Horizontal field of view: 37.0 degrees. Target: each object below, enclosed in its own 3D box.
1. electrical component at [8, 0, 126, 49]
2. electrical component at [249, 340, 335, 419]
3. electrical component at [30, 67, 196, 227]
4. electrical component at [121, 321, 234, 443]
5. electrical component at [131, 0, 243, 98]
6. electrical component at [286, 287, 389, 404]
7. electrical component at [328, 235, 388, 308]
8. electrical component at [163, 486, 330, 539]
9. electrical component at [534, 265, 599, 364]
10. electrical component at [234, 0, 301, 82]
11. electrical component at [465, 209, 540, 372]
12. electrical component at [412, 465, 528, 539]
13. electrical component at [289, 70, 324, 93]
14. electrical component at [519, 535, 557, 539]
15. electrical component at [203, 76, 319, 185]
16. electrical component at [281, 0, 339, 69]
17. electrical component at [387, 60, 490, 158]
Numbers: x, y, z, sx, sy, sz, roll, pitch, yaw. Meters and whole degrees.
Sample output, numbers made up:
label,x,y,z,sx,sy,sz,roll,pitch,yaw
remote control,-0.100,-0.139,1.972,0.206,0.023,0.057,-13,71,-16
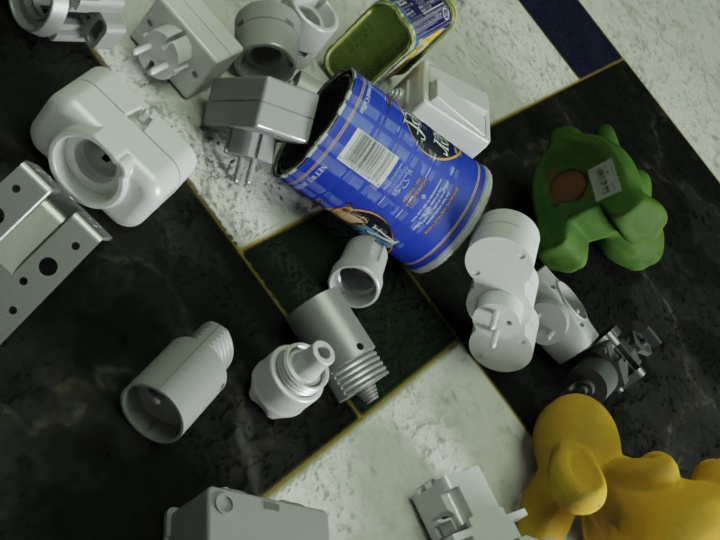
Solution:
label,x,y,z,sx,sy,sz,roll,pitch,yaw
electrical component,-0.208,-0.193,0.755,0.057,0.058,0.078,-14,71,-51
electrical component,-0.041,0.068,0.702,0.043,0.062,0.043,25,44,-28
electrical component,-0.164,-0.079,0.708,0.095,0.054,0.059,44,39,-7
electrical component,-0.105,0.064,0.658,0.043,0.043,0.081,46,39,-5
electrical component,-0.140,-0.166,0.806,0.065,0.047,0.077,49,39,-2
electrical component,-0.013,0.057,0.753,0.043,0.043,0.081,-23,77,-50
electrical component,0.000,0.000,0.815,0.040,0.040,0.046,40,34,-13
electrical component,-0.061,0.175,0.607,0.100,0.048,0.099,20,47,-32
electrical component,0.163,0.042,0.924,0.077,0.044,0.079,53,21,4
electrical component,-0.076,-0.183,0.877,0.055,0.055,0.047,23,49,-30
electrical component,0.109,0.029,0.836,0.052,0.138,0.073,5,40,15
electrical component,0.071,0.172,0.744,0.081,0.042,0.063,-4,60,-47
electrical component,-0.033,-0.136,0.892,0.065,0.044,0.044,28,43,-18
electrical component,0.128,0.221,0.723,0.080,0.051,0.080,-20,116,-48
electrical component,-0.079,-0.101,0.799,0.047,0.083,0.075,15,89,-36
electrical component,-0.052,-0.210,0.927,0.055,0.047,0.055,25,45,-28
electrical component,0.069,-0.144,0.979,0.096,0.061,0.061,28,44,-25
